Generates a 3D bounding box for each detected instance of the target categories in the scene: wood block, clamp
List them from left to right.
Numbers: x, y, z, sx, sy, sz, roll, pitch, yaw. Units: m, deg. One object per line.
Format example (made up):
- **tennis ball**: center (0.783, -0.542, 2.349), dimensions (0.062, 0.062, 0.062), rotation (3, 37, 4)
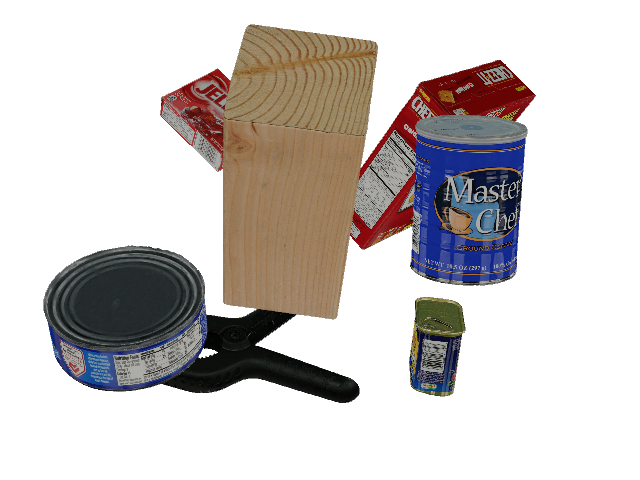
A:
- **clamp**: center (-0.072, 0.107, 0.996), dimensions (0.209, 0.036, 0.165), rotation (-10, 36, -18)
- **wood block**: center (-0.019, -0.041, 0.759), dimensions (0.091, 0.090, 0.206), rotation (8, -38, 1)

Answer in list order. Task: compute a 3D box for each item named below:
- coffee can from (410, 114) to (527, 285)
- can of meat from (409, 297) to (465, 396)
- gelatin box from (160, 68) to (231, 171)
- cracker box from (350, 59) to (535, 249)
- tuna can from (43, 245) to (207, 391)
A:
- **coffee can**: center (0.138, -0.040, 1.007), dimensions (0.103, 0.140, 0.103), rotation (1, 18, 0)
- **can of meat**: center (0.136, 0.126, 1.267), dimensions (0.057, 0.084, 0.102), rotation (6, 19, 2)
- **gelatin box**: center (-0.099, -0.117, 1.024), dimensions (0.073, 0.089, 0.030), rotation (-34, -21, -34)
- **cracker box**: center (0.126, -0.100, 1.227), dimensions (0.163, 0.072, 0.214), rotation (-24, -24, -45)
- **tuna can**: center (-0.104, 0.041, 0.579), dimensions (0.086, 0.034, 0.086), rotation (-1, 37, 0)
